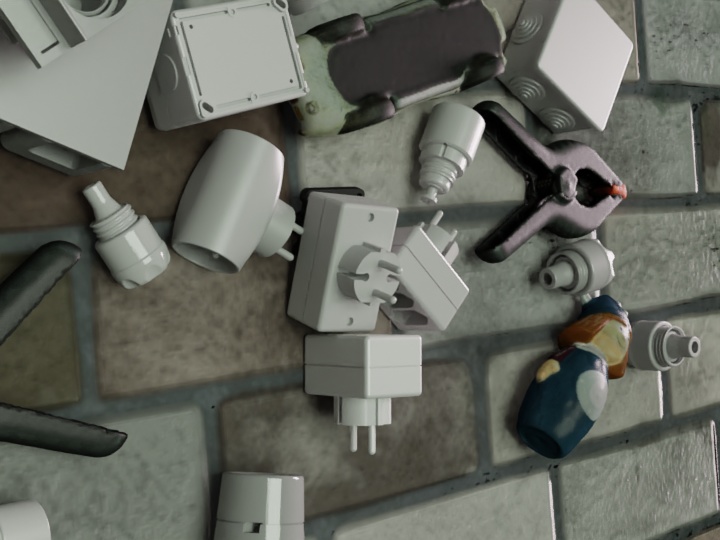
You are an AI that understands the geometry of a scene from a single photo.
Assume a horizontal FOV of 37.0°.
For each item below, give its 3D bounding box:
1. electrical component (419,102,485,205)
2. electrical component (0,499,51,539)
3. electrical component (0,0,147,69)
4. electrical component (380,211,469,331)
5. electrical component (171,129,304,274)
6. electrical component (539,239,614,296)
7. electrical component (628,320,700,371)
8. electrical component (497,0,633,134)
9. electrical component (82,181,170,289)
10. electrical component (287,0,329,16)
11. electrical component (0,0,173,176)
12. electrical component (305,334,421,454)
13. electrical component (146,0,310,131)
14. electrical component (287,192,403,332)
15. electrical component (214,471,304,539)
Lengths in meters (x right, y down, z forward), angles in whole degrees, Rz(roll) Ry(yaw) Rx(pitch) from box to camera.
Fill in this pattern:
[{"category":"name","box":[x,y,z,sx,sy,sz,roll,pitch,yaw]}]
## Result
[{"category":"electrical component","box":[0.061,-0.083,0.769,0.040,0.040,0.078,33,68,-34]},{"category":"electrical component","box":[-0.193,0.140,0.550,0.065,0.044,0.044,-4,90,-44]},{"category":"electrical component","box":[-0.138,-0.131,0.510,0.081,0.064,0.042,-44,114,-31]},{"category":"electrical component","box":[0.043,-0.007,0.746,0.065,0.047,0.076,50,60,-27]},{"category":"electrical component","box":[-0.067,-0.033,0.659,0.079,0.043,0.077,33,68,-35]},{"category":"electrical component","box":[0.169,0.000,0.853,0.062,0.043,0.043,-16,98,-37]},{"category":"electrical component","box":[0.257,0.064,0.910,0.043,0.062,0.043,2,87,-40]},{"category":"electrical component","box":[0.161,-0.166,0.849,0.100,0.048,0.099,36,66,-33]},{"category":"electrical component","box":[-0.135,-0.022,0.608,0.035,0.035,0.061,-42,111,-33]},{"category":"electrical component","box":[-0.054,-0.196,0.676,0.079,0.044,0.077,-44,115,-31]},{"category":"electrical component","box":[-0.161,-0.156,0.575,0.105,0.060,0.186,23,74,-37]},{"category":"electrical component","box":[0.002,0.080,0.696,0.047,0.066,0.076,2,87,-39]},{"category":"electrical component","box":[-0.080,-0.124,0.640,0.096,0.061,0.061,-21,101,-38]},{"category":"electrical component","box":[0.000,0.000,0.679,0.047,0.076,0.083,3,104,-40]},{"category":"electrical component","box":[-0.060,0.147,0.652,0.055,0.055,0.047,10,78,-39]}]
